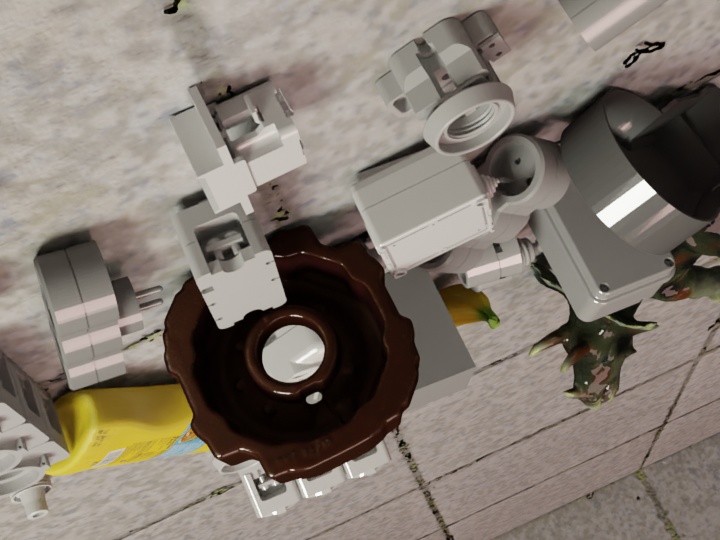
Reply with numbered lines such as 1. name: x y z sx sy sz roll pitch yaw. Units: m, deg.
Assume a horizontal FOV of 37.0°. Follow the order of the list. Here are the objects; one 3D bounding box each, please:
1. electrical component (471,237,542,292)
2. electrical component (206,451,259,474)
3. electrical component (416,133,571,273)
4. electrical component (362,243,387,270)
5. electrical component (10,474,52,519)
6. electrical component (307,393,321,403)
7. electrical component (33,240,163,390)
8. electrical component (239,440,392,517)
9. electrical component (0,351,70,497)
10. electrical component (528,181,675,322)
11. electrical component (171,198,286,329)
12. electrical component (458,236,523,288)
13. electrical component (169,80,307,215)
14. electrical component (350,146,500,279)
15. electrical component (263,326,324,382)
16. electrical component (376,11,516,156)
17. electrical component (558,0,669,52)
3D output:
1. electrical component: 0.122 -0.009 0.931 0.078 0.040 0.040 -19 157 -13
2. electrical component: -0.119 0.157 1.024 0.078 0.057 0.058 -35 155 23
3. electrical component: 0.105 -0.046 0.816 0.074 0.052 0.138 3 144 -49
4. electrical component: 0.000 0.000 0.822 0.062 0.043 0.043 -31 157 11
5. electrical component: -0.276 0.175 0.895 0.043 0.062 0.043 -21 157 -9
6. electrical component: -0.055 0.136 1.062 0.077 0.043 0.079 -18 156 -18
7. electrical component: -0.164 0.027 0.700 0.074 0.052 0.138 -18 156 -18
8. electrical component: -0.050 0.199 1.134 0.150 0.061 0.089 -22 -172 -7
9. electrical component: -0.275 0.112 0.760 0.089 0.061 0.150 -23 157 -6
10. electrical component: 0.196 -0.025 0.878 0.078 0.113 0.057 -20 160 -12
11. electrical component: -0.085 -0.009 0.697 0.050 0.055 0.089 -23 157 -6
12. electrical component: 0.101 -0.016 0.879 0.047 0.055 0.055 -19 157 -4
13. electrical component: -0.066 -0.071 0.603 0.064 0.042 0.081 -25 158 -5
14. electrical component: 0.048 -0.048 0.742 0.096 0.061 0.061 -26 157 2
15. electrical component: -0.057 0.068 0.891 0.095 0.059 0.054 -35 156 22
16. electrical component: 0.056 -0.105 0.632 0.078 0.057 0.058 -32 156 16
17. electrical component: 0.158 -0.167 0.619 0.081 0.043 0.043 -34 156 20
